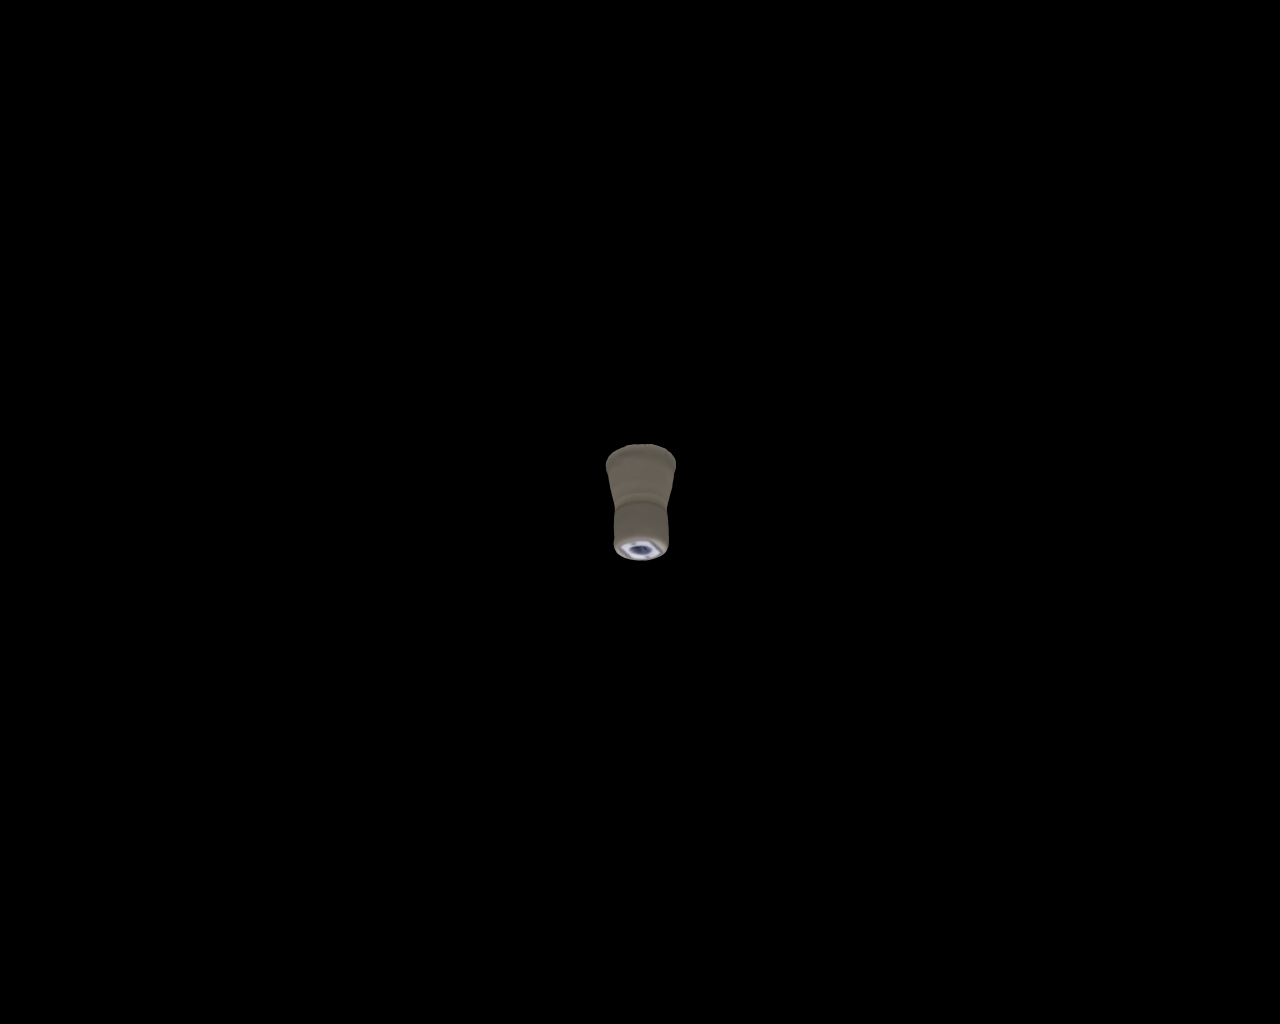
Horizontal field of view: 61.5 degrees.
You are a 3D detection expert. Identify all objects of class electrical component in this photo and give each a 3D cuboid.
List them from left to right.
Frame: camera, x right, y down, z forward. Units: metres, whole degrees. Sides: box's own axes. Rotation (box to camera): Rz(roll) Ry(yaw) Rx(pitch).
[{"bbox_3d":[0.001,-0.003,0.650,0.044,0.065,0.044,0,-29,0],"label":"electrical component"}]
